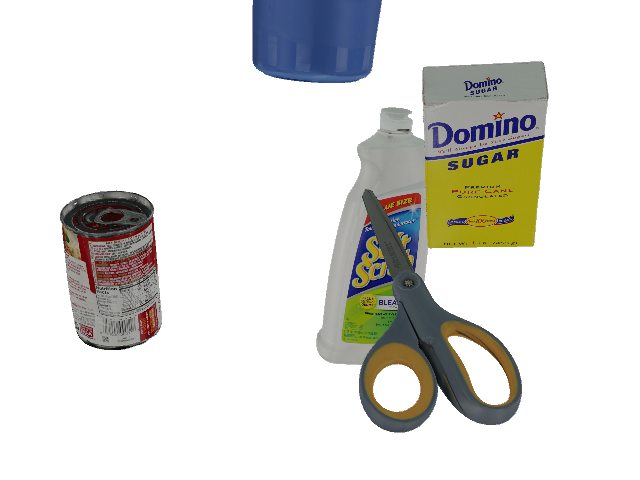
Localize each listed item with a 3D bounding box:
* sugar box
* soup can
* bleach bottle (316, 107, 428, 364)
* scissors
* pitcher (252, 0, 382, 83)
[{"bbox_3d":[0.129,-0.062,0.851,0.093,0.048,0.176,-2,-36,7],"label":"sugar box"},{"bbox_3d":[-0.156,0.023,0.803,0.068,0.102,0.068,0,29,0],"label":"soup can"},{"bbox_3d":[0.055,-0.004,1.045,0.102,0.251,0.068,2,18,-7],"label":"bleach bottle"},{"bbox_3d":[0.039,0.041,0.628,0.096,0.016,0.202,-23,45,-18],"label":"scissors"},{"bbox_3d":[0.007,-0.261,0.914,0.145,0.243,0.149,6,17,7],"label":"pitcher"}]
